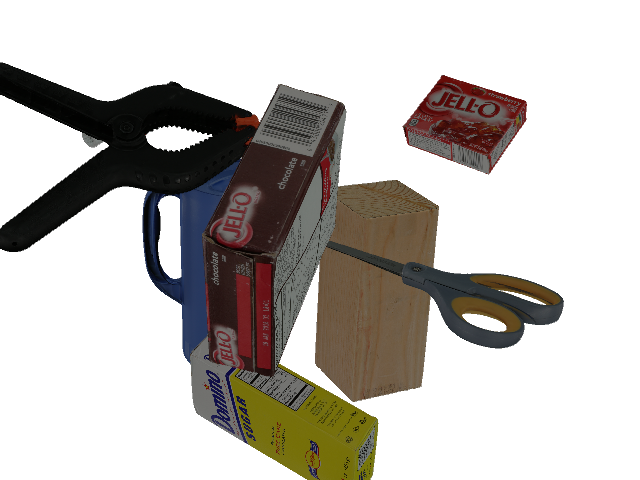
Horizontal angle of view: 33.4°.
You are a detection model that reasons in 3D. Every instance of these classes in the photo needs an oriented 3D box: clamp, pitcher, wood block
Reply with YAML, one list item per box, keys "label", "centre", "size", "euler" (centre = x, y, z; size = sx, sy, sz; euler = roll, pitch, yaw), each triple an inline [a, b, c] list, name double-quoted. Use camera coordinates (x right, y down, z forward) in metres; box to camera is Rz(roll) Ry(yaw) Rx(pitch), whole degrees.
- label: "clamp"
  centre: [-0.149, -0.065, 0.795]
  size: [0.209, 0.164, 0.036]
  euler: [-1, -31, -11]
- label: "pitcher"
  centre: [-0.116, 0.032, 1.264]
  size: [0.149, 0.243, 0.144]
  euler: [21, 27, 33]
- label: "wood block"
  centre: [0.056, 0.051, 1.116]
  size: [0.090, 0.206, 0.091]
  euler: [-8, 25, -25]

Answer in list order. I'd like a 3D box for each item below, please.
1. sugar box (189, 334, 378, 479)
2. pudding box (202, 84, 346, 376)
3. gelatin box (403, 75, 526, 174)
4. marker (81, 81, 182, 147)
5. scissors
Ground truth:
- label: "sugar box"
  centre: [-0.035, 0.156, 0.950]
  size: [0.176, 0.093, 0.048]
  euler: [24, 49, 20]
- label: "pudding box"
  centre: [-0.021, -0.005, 0.517]
  size: [0.039, 0.113, 0.090]
  euler: [16, -42, 10]
- label: "gelatin box"
  centre: [0.131, -0.107, 0.971]
  size: [0.089, 0.073, 0.030]
  euler: [24, -29, 27]
- label: "marker"
  centre: [-0.176, -0.122, 1.015]
  size: [0.020, 0.020, 0.120]
  euler: [0, 29, 44]
- label: "scissors"
  centre: [0.070, 0.035, 0.765]
  size: [0.202, 0.016, 0.096]
  euler: [11, 27, 17]
